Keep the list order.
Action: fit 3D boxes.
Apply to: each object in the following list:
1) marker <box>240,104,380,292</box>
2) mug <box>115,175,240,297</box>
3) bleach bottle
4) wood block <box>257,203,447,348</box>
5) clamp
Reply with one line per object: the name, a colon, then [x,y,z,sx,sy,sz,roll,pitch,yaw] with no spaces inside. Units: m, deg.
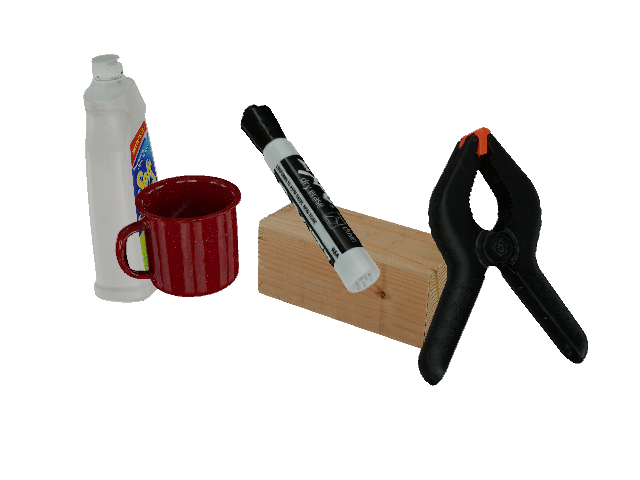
marker: [-0.008,-0.025,0.551,0.020,0.121,0.020,-26,-27,-15]
mug: [-0.125,0.001,0.945,0.117,0.081,0.093,-18,32,-29]
bleach bottle: [-0.211,-0.068,1.124,0.068,0.251,0.102,3,26,16]
wood block: [0.042,0.031,1.138,0.206,0.091,0.090,18,30,28]
clamp: [0.105,0.014,0.713,0.120,0.171,0.039,-15,-4,-22]
